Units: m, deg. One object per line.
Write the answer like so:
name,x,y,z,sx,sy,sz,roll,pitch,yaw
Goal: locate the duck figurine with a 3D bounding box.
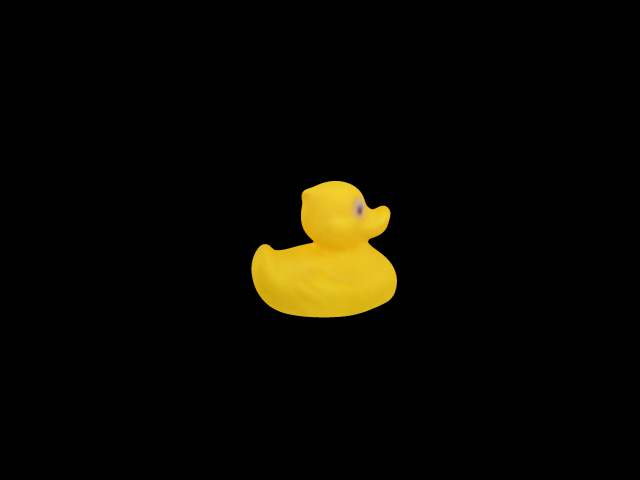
duck figurine,0.004,0.001,0.400,0.104,0.086,0.077,-4,24,-9
